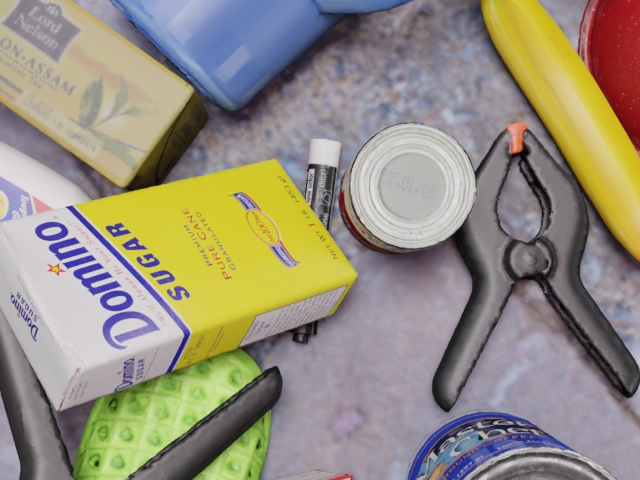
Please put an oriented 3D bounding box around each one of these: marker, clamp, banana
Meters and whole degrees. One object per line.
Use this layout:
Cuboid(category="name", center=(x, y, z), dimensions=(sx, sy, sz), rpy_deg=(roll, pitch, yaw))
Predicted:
Cuboid(category="marker", center=(-0.004, 0.001, 0.634), dimensions=(0.020, 0.020, 0.121), rpy_deg=(7, 88, -1))
Cuboid(category="clamp", center=(-0.127, 0.131, 0.541), dimensions=(0.164, 0.036, 0.210), rpy_deg=(25, 72, -10))
Cuboid(category="clamp", center=(0.111, 0.020, 0.625), dimensions=(0.120, 0.039, 0.171), rpy_deg=(-12, 83, -8))
Cuboid(category="banana", center=(0.143, -0.074, 0.617), dimensions=(0.037, 0.069, 0.198), rpy_deg=(-32, 93, 32))

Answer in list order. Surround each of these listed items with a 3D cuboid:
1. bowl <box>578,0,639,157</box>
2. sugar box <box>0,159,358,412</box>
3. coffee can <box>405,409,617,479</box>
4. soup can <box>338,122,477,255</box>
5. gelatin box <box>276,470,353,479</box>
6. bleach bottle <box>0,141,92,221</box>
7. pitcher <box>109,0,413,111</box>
Cuboid(category="bowl", center=(0.237, -0.115, 0.624), dimensions=(0.162, 0.055, 0.162), rpy_deg=(0, 89, -1))
Cuboid(category="sugar box", center=(-0.075, 0.017, 0.561), dimensions=(0.175, 0.048, 0.093), rpy_deg=(-16, 60, -40))
Cuboid(category="coffee can", center=(0.102, 0.150, 0.570), dimensions=(0.103, 0.140, 0.103), rpy_deg=(0, 88, -1))
Cuboid(category="soup can", center=(0.046, -0.026, 0.594), dimensions=(0.068, 0.102, 0.068), rpy_deg=(0, 88, -2))
Cuboid(category="gelatin box", center=(-0.017, 0.171, 0.596), dimensions=(0.030, 0.089, 0.073), rpy_deg=(-1, 88, 35))
Cuboid(category="bleach bottle", center=(-0.183, -0.013, 0.611), dimensions=(0.251, 0.068, 0.102), rpy_deg=(20, 88, -3))
Cuboid(category="pitcher", center=(0.004, -0.184, 0.583), dimensions=(0.243, 0.149, 0.145), rpy_deg=(-45, 102, 1))
